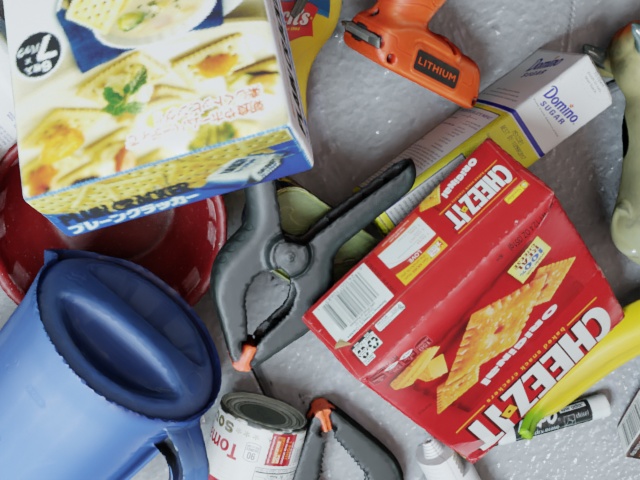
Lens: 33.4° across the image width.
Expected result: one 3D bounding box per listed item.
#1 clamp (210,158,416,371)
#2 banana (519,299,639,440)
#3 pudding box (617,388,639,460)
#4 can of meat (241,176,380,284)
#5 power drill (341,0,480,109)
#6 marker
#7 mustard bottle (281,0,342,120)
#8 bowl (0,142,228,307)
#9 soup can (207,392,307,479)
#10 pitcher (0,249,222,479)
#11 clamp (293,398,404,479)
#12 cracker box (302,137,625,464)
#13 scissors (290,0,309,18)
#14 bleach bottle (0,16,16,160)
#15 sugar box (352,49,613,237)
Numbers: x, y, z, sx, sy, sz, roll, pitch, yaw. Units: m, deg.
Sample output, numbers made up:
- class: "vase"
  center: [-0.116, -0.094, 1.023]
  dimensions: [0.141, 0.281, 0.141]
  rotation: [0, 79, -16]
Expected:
- class: "clamp"
  center: [-0.011, 0.004, 0.679]
  dimensions: [0.120, 0.039, 0.171]
  rotation: [13, 103, -6]
- class: "banana"
  center: [0.229, 0.080, 0.795]
  dimensions: [0.198, 0.069, 0.037]
  rotation: [-39, 118, 22]
- class: "pudding box"
  center: [0.295, 0.126, 0.823]
  dimensions: [0.090, 0.039, 0.114]
  rotation: [14, 126, -11]
- class: "can of meat"
  center: [-0.005, 0.001, 0.743]
  dimensions: [0.102, 0.084, 0.057]
  rotation: [34, 95, -14]
- class: "power drill"
  center: [0.111, -0.189, 0.721]
  dimensions: [0.184, 0.057, 0.188]
  rotation: [18, 104, -35]
- class: "marker"
  center: [0.168, 0.145, 0.837]
  dimensions: [0.121, 0.020, 0.020]
  rotation: [-15, 104, -6]
- class: "mustard bottle"
  center: [-0.037, -0.150, 0.719]
  dimensions: [0.096, 0.058, 0.192]
  rotation: [15, 99, -12]
- class: "bowl"
  center: [-0.144, -0.015, 0.726]
  dimensions: [0.162, 0.055, 0.162]
  rotation: [-2, 111, -6]
- class: "soup can"
  center: [-0.054, 0.171, 0.781]
  dimensions: [0.068, 0.068, 0.102]
  rotation: [15, 99, -12]
- class: "pitcher"
  center: [-0.178, 0.139, 0.688]
  dimensions: [0.145, 0.149, 0.243]
  rotation: [33, 117, -20]
- class: "clamp"
  center: [0.017, 0.226, 0.820]
  dimensions: [0.164, 0.036, 0.210]
  rotation: [-23, 103, -4]
- class: "cracker box"
  center: [0.108, 0.053, 0.722]
  dimensions: [0.164, 0.072, 0.213]
  rotation: [-44, 143, 2]
- class: "scissors"
  center: [0.040, -0.233, 0.702]
  dimensions: [0.016, 0.096, 0.202]
  rotation: [30, 102, 13]
- class: "bleach bottle"
  center: [-0.292, -0.047, 0.696]
  dimensions: [0.251, 0.068, 0.102]
  rotation: [-37, 117, 2]
- class: "sugar box"
  center: [0.110, -0.064, 0.743]
  dimensions: [0.176, 0.093, 0.048]
  rotation: [-34, 106, 0]
